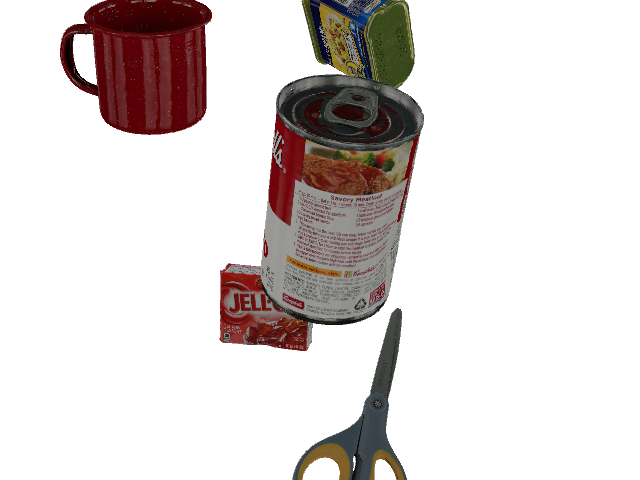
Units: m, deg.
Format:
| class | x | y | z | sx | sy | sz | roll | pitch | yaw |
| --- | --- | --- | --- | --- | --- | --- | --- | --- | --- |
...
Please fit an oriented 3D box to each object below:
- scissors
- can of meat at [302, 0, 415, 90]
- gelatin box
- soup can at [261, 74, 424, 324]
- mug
| class | x | y | z | sx | sy | sz | roll | pitch | yaw |
| --- | --- | --- | --- | --- | --- | --- | --- | --- | --- |
| scissors | 0.025 | 0.135 | 0.831 | 0.096 | 0.201 | 0.016 | 4 | -37 | -9 |
| can of meat | 0.037 | -0.191 | 0.975 | 0.084 | 0.057 | 0.102 | 37 | -22 | 34 |
| gelatin box | -0.052 | 0.064 | 1.026 | 0.089 | 0.073 | 0.030 | 5 | 17 | 11 |
| soup can | 0.008 | -0.019 | 0.511 | 0.068 | 0.102 | 0.068 | 5 | 35 | -4 |
| mug | -0.139 | -0.132 | 0.800 | 0.117 | 0.081 | 0.093 | 5 | 30 | 6 |
